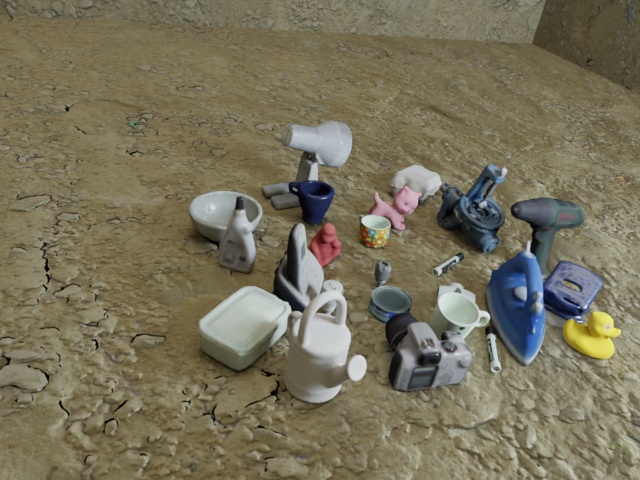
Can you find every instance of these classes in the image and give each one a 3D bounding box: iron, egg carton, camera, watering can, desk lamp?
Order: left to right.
[{"bbox_3d":[-0.031,-0.203,1.478,0.204,0.213,0.117,-12,38,-29],"label":"desk lamp"},{"bbox_3d":[0.006,0.169,0.938,0.172,0.194,0.101,23,35,20],"label":"watering can"},{"bbox_3d":[0.269,-0.159,1.620,0.107,0.069,0.151,31,38,29],"label":"egg carton"},{"bbox_3d":[0.185,0.188,1.039,0.143,0.101,0.136,-2,35,-17],"label":"camera"},{"bbox_3d":[0.421,0.119,1.169,0.118,0.141,0.258,10,33,2],"label":"iron"}]

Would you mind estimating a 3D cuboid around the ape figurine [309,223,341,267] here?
[{"bbox_3d":[0.012,0.005,1.284,0.078,0.092,0.076,0,34,-14],"label":"ape figurine"}]

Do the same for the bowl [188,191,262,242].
[{"bbox_3d":[-0.218,-0.043,1.314,0.167,0.075,0.167,7,33,-4],"label":"bowl"}]

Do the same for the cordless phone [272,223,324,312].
[{"bbox_3d":[-0.036,0.035,1.140,0.094,0.185,0.147,12,33,4],"label":"cordless phone"}]

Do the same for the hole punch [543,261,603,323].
[{"bbox_3d":[0.550,0.112,1.258,0.108,0.091,0.101,30,38,29],"label":"hole punch"}]

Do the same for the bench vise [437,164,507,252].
[{"bbox_3d":[0.375,-0.103,1.423,0.206,0.220,0.122,30,38,29],"label":"bench vise"}]

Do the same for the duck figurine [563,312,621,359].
[{"bbox_3d":[0.552,0.181,1.157,0.104,0.086,0.078,26,37,24],"label":"duck figurine"}]

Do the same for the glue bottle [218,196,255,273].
[{"bbox_3d":[-0.169,-0.014,1.192,0.078,0.173,0.037,16,33,11],"label":"glue bottle"}]

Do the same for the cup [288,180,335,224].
[{"bbox_3d":[-0.027,-0.092,1.419,0.117,0.095,0.092,17,34,11],"label":"cup"}]

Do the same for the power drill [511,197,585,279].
[{"bbox_3d":[0.502,-0.007,1.320,0.230,0.208,0.075,-11,38,-28],"label":"power drill"}]

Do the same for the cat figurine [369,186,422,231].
[{"bbox_3d":[0.192,-0.092,1.454,0.128,0.118,0.067,7,33,-3],"label":"cat figurine"}]
